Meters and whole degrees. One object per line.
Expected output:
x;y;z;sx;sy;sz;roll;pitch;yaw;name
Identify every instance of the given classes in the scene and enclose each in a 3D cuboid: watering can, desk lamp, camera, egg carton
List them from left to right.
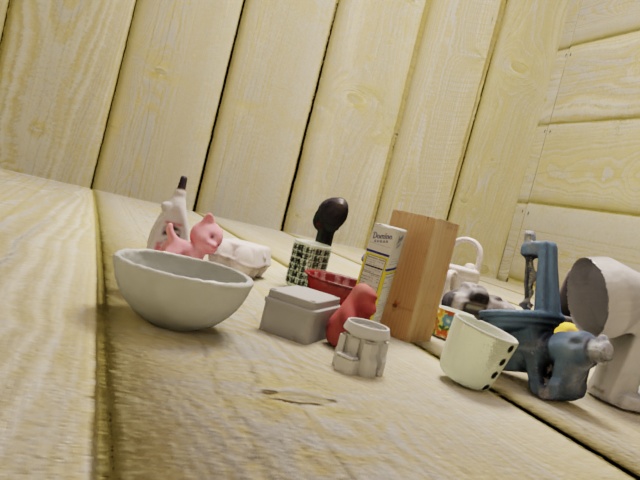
-0.163;0.039;1.184;0.107;0.069;0.150;15;3;11;egg carton
0.351;0.088;1.445;0.100;0.194;0.173;14;3;9;watering can
0.328;0.142;1.231;0.143;0.101;0.136;13;3;-8;camera
0.466;0.140;0.855;0.203;0.213;0.118;14;3;-5;desk lamp

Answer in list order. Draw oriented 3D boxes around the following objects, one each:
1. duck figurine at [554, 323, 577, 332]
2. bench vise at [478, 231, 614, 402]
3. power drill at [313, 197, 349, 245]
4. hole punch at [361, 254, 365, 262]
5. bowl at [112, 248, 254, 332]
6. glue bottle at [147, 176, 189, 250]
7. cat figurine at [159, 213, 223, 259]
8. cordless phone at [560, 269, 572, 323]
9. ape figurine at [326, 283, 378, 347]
0.429;0.187;1.016;0.078;0.086;0.104;12;4;-27;duck figurine
0.325;0.104;0.816;0.206;0.220;0.122;17;4;41;bench vise
0.012;0.005;1.294;0.076;0.208;0.229;13;3;-8;power drill
0.146;0.088;1.471;0.101;0.091;0.109;14;3;9;hole punch
-0.166;0.065;0.680;0.167;0.075;0.167;14;3;-1;bowl
-0.293;-0.045;1.151;0.078;0.173;0.037;12;4;-27;glue bottle
-0.236;0.002;1.079;0.128;0.118;0.067;11;4;-38;cat figurine
0.467;0.138;1.154;0.148;0.185;0.094;12;4;-26;cordless phone
0.051;0.104;0.773;0.076;0.092;0.078;15;3;21;ape figurine
